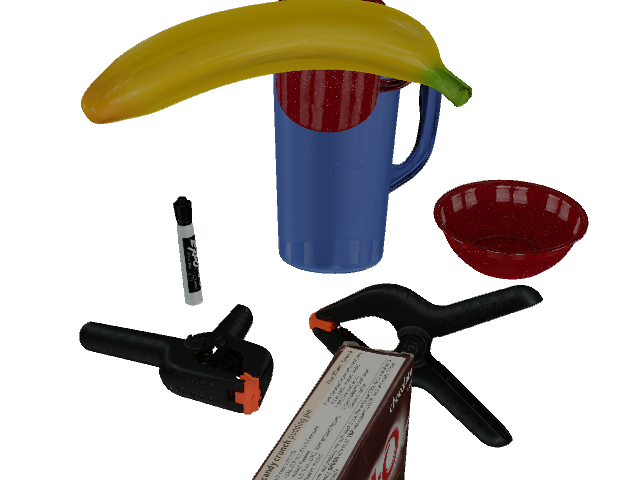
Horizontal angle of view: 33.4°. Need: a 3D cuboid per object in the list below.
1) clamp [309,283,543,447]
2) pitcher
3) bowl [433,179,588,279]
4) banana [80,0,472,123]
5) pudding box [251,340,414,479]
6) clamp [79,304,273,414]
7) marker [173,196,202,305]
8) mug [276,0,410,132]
[{"bbox_3d":[0.075,0.087,0.793,0.172,0.120,0.039,4,0,19],"label":"clamp"},{"bbox_3d":[0.025,-0.095,1.072,0.149,0.243,0.144,12,18,33],"label":"pitcher"},{"bbox_3d":[0.200,-0.005,1.137,0.162,0.055,0.162,-1,31,0],"label":"bowl"},{"bbox_3d":[-0.024,-0.095,0.549,0.197,0.037,0.069,-5,44,-8],"label":"banana"},{"bbox_3d":[0.006,0.110,0.463,0.039,0.090,0.113,11,30,16],"label":"pudding box"},{"bbox_3d":[-0.093,0.096,0.913,0.164,0.036,0.210,-9,16,-33],"label":"clamp"},{"bbox_3d":[-0.138,0.011,1.112,0.020,0.121,0.020,-3,26,1],"label":"marker"},{"bbox_3d":[0.019,-0.138,0.820,0.117,0.093,0.081,0,-34,-3],"label":"mug"}]
